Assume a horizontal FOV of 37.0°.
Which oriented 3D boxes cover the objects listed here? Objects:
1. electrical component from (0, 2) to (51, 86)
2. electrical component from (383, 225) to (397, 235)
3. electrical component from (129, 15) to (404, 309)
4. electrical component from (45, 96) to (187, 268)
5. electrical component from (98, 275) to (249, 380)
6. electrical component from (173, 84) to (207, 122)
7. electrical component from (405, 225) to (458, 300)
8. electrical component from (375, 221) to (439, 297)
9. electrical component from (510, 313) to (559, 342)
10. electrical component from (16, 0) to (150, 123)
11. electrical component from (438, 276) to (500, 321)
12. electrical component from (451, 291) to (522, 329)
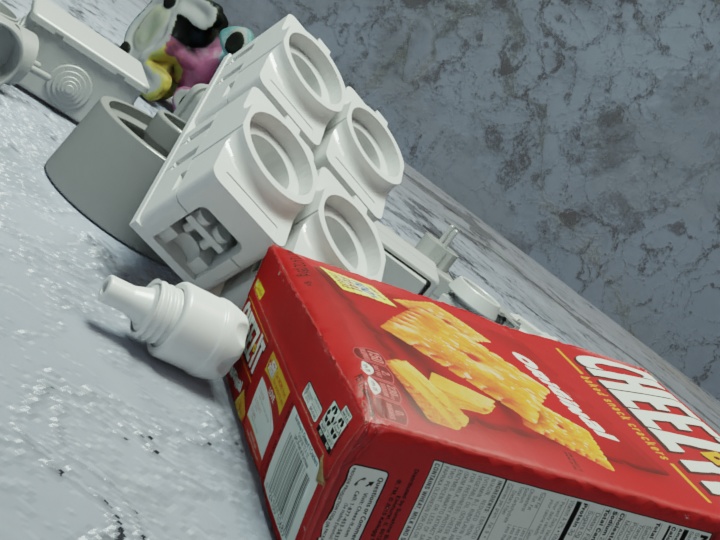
[{"bbox_3d":[-0.224,-0.138,0.656,0.079,0.044,0.077,28,13,-47],"label":"electrical component"},{"bbox_3d":[0.023,-0.005,0.932,0.044,0.044,0.065,31,16,-34],"label":"electrical component"},{"bbox_3d":[-0.037,-0.050,0.571,0.105,0.060,0.186,49,28,-23],"label":"electrical component"},{"bbox_3d":[-0.112,-0.054,0.601,0.108,0.060,0.108,36,9,-7],"label":"electrical component"},{"bbox_3d":[-0.078,0.020,0.443,0.061,0.035,0.035,29,12,-28],"label":"electrical component"},{"bbox_3d":[-0.079,-0.061,0.708,0.113,0.078,0.057,30,14,-37],"label":"electrical component"},{"bbox_3d":[0.064,-0.008,0.981,0.047,0.076,0.065,35,9,-14],"label":"electrical component"},{"bbox_3d":[0.000,0.000,0.745,0.096,0.061,0.061,36,12,-7],"label":"electrical component"},{"bbox_3d":[0.163,0.075,1.053,0.064,0.042,0.081,38,8,20],"label":"electrical component"},{"bbox_3d":[-0.199,-0.140,0.744,0.100,0.048,0.099,33,10,-24],"label":"electrical component"},{"bbox_3d":[0.082,0.039,0.881,0.066,0.055,0.048,38,9,10],"label":"electrical component"},{"bbox_3d":[0.105,0.044,0.988,0.064,0.042,0.081,28,12,-36],"label":"electrical component"}]
